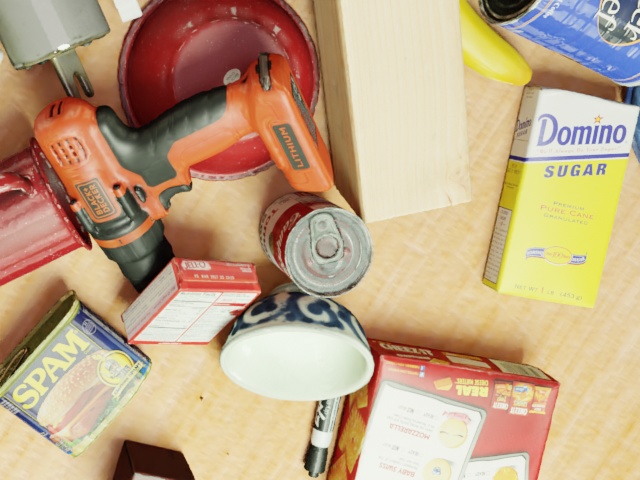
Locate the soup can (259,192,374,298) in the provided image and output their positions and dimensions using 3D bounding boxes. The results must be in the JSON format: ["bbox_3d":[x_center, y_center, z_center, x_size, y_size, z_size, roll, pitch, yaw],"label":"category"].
[{"bbox_3d":[-0.005,0.001,0.830,0.068,0.102,0.068,-3,100,-14],"label":"soup can"}]

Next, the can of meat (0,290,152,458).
[{"bbox_3d":[-0.192,0.105,0.824,0.084,0.057,0.102,43,88,-20],"label":"can of meat"}]

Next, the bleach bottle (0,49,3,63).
[{"bbox_3d":[-0.326,-0.047,0.761,0.102,0.068,0.251,29,94,-12],"label":"bleach bottle"}]

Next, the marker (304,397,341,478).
[{"bbox_3d":[0.007,0.142,0.902,0.020,0.020,0.121,10,96,-16],"label":"marker"}]

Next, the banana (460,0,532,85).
[{"bbox_3d":[0.106,-0.201,0.859,0.069,0.037,0.198,-30,105,-7],"label":"banana"}]

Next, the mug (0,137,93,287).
[{"bbox_3d":[-0.224,-0.018,0.767,0.081,0.117,0.093,-27,79,-4],"label":"mug"}]

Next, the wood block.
[{"bbox_3d":[0.053,-0.130,0.809,0.090,0.090,0.206,-12,114,-10],"label":"wood block"}]

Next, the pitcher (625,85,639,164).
[{"bbox_3d":[0.388,-0.136,0.906,0.242,0.145,0.149,-25,117,-13],"label":"pitcher"}]

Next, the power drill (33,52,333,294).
[{"bbox_3d":[-0.089,-0.045,0.780,0.188,0.057,0.184,-19,130,8],"label":"power drill"}]

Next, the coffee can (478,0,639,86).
[{"bbox_3d":[0.211,-0.193,0.842,0.140,0.103,0.103,18,94,-27],"label":"coffee can"}]

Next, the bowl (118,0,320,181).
[{"bbox_3d":[-0.071,-0.123,0.817,0.162,0.055,0.162,-2,100,-15],"label":"bowl"}]

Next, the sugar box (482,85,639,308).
[{"bbox_3d":[0.204,-0.037,0.907,0.093,0.048,0.176,9,99,-12],"label":"sugar box"}]

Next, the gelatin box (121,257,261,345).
[{"bbox_3d":[-0.099,0.048,0.815,0.073,0.089,0.030,5,54,-38],"label":"gelatin box"}]

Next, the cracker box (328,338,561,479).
[{"bbox_3d":[0.095,0.201,0.908,0.164,0.072,0.214,10,98,-15],"label":"cracker box"}]

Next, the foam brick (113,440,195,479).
[{"bbox_3d":[-0.133,0.199,0.844,0.053,0.078,0.051,16,94,-17],"label":"foam brick"}]
